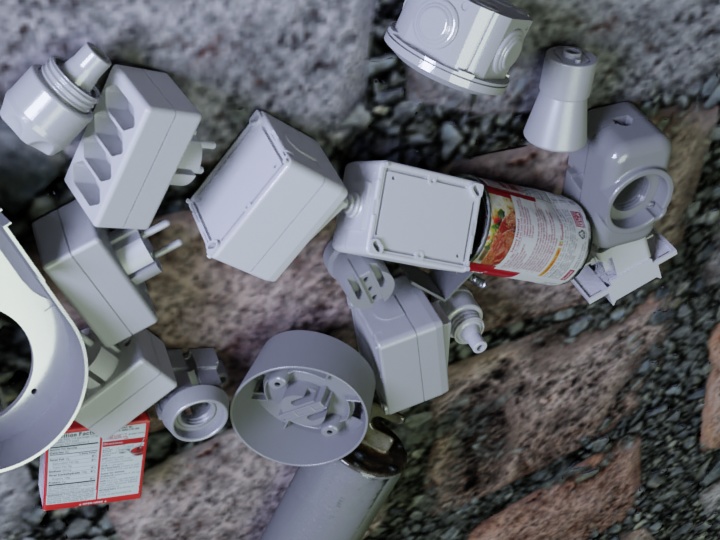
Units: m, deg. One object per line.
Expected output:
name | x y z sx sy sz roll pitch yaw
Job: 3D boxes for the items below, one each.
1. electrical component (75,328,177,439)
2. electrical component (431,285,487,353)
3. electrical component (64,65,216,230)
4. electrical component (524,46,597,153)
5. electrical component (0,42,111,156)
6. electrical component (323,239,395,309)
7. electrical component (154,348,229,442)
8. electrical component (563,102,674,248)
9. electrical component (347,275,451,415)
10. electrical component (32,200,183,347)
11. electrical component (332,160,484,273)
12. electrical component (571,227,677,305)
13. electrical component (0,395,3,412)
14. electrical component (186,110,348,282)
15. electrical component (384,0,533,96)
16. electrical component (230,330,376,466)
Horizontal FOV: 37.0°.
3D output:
electrical component | -0.176 0.064 0.725 0.066 0.047 0.076 -37 133 7
electrical component | 0.079 0.039 0.824 0.035 0.061 0.035 -14 133 -16
electrical component | -0.120 -0.070 0.637 0.076 0.047 0.083 1 129 -46
electrical component | 0.139 -0.119 0.732 0.044 0.044 0.065 -9 127 -21
electrical component | -0.164 -0.097 0.592 0.062 0.043 0.043 -43 134 11
electrical component | 0.000 0.000 0.760 0.040 0.046 0.040 -14 133 -16
electrical component | -0.122 0.088 0.768 0.066 0.055 0.048 0 128 -27
electrical component | 0.190 -0.066 0.790 0.054 0.059 0.095 -14 133 -16
electrical component | 0.034 0.060 0.818 0.061 0.061 0.096 -20 135 -11
electrical component | -0.149 -0.007 0.677 0.076 0.047 0.083 -28 136 -3
electrical component | 0.024 -0.037 0.721 0.096 0.061 0.061 10 89 -29
electrical component | 0.204 -0.014 0.856 0.081 0.042 0.063 -30 134 -1
electrical component | -0.275 0.107 0.701 0.096 0.061 0.061 14 120 -36
electrical component | -0.061 -0.040 0.682 0.061 0.061 0.096 25 114 -40
electrical component | 0.059 -0.142 0.643 0.080 0.080 0.051 9 118 -33
electrical component | -0.039 0.094 0.788 0.099 0.064 0.099 11 137 11
